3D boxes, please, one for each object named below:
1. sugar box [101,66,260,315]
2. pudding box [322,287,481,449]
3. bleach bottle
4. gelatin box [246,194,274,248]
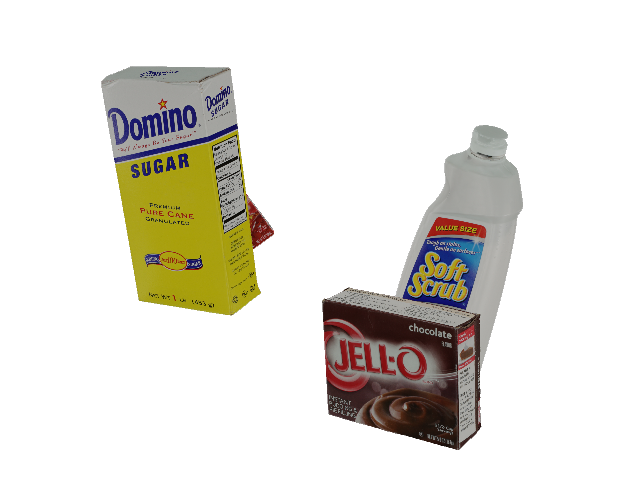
[{"bbox_3d":[-0.102,-0.037,0.782,0.093,0.176,0.048,5,26,30],"label":"sugar box"},{"bbox_3d":[0.056,0.087,0.747,0.114,0.090,0.039,8,21,34],"label":"pudding box"},{"bbox_3d":[0.122,0.012,0.970,0.103,0.251,0.067,28,35,30],"label":"bleach bottle"},{"bbox_3d":[-0.104,-0.012,1.086,0.089,0.073,0.030,-36,20,1],"label":"gelatin box"}]
